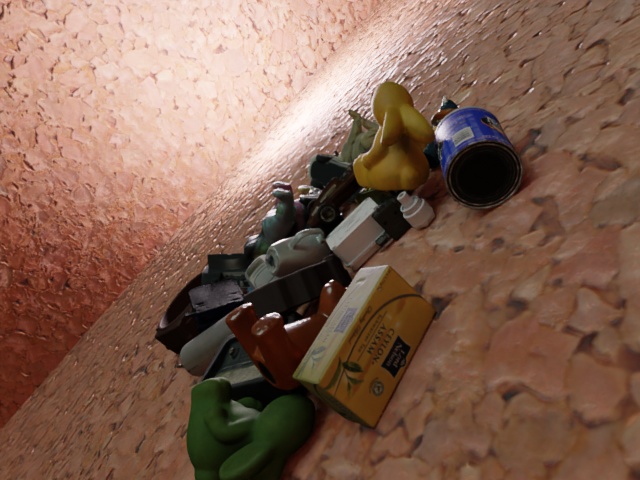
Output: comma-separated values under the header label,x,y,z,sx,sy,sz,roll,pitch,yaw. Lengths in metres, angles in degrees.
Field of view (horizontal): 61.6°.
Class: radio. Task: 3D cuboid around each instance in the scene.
label,x,y,z,sx,sy,sz,roll,pitch,yaw
radio,-0.099,0.201,0.865,0.230,0.073,0.131,-25,30,44

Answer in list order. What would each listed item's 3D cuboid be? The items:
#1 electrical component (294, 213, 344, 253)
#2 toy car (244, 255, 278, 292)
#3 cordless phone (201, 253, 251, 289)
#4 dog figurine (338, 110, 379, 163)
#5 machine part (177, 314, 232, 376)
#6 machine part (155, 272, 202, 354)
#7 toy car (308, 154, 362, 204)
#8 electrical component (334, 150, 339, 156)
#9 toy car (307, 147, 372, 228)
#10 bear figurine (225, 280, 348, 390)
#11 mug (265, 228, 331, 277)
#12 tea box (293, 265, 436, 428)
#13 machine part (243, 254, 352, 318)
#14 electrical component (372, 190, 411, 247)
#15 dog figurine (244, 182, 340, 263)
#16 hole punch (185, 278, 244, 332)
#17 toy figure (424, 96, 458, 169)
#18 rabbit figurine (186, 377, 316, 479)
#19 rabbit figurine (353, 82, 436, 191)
label,x,y,z,sx,sy,sz,roll,pitch,yaw
electrical component,-0.002,-0.003,1.065,0.119,0.074,0.048,-35,22,25
toy car,-0.097,0.082,1.052,0.109,0.103,0.162,-48,17,-1
cordless phone,-0.202,0.126,1.231,0.147,0.088,0.184,-2,67,8
dog figurine,0.093,-0.168,1.186,0.190,0.121,0.172,-65,26,16
machine part,-0.198,0.204,1.065,0.243,0.079,0.079,-37,22,30
machine part,-0.312,0.173,1.348,0.201,0.087,0.201,-27,29,43
toy car,0.047,-0.131,1.135,0.202,0.056,0.073,27,112,43
electrical component,0.026,-0.169,1.314,0.102,0.045,0.078,-46,-11,-33
toy car,0.047,-0.102,1.007,0.202,0.053,0.089,-43,20,-4
bear figurine,-0.005,0.106,0.726,0.196,0.131,0.120,-37,22,-22
mug,-0.039,0.026,0.980,0.081,0.107,0.109,59,141,29
tea box,0.057,0.125,0.656,0.068,0.098,0.169,-13,40,59
machine part,-0.039,0.081,0.884,0.179,0.056,0.179,-23,-5,-2
electrical component,0.118,-0.035,0.886,0.094,0.063,0.021,-46,20,7
dog figurine,-0.064,-0.011,1.181,0.109,0.191,0.219,-111,31,-65
hole punch,-0.212,0.151,1.135,0.142,0.092,0.116,-12,22,-15
toy figure,0.224,-0.199,0.988,0.154,0.058,0.064,-60,0,-25
rabbit figurine,-0.090,0.251,0.700,0.170,0.121,0.159,-20,33,25
rabbit figurine,0.116,-0.168,0.867,0.122,0.173,0.162,-5,10,-2
